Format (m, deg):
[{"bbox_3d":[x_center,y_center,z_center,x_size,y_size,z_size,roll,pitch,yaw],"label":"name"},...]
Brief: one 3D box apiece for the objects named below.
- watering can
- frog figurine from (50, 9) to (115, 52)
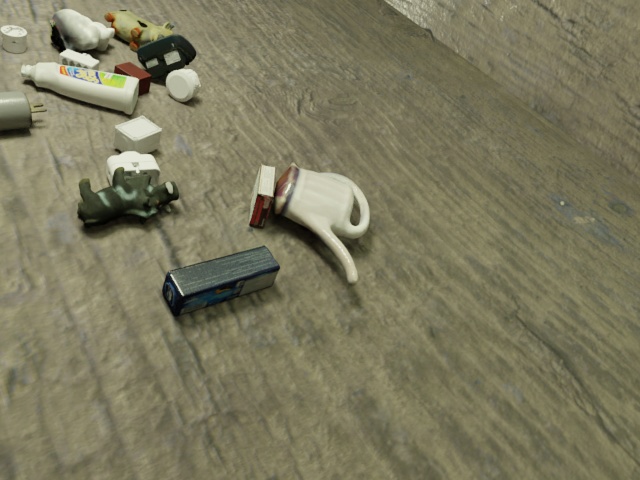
[{"bbox_3d":[0.003,-0.056,1.109,0.224,0.102,0.356,19,37,-8],"label":"watering can"},{"bbox_3d":[-0.615,-0.550,1.358,0.139,0.120,0.162,28,46,36],"label":"frog figurine"}]
